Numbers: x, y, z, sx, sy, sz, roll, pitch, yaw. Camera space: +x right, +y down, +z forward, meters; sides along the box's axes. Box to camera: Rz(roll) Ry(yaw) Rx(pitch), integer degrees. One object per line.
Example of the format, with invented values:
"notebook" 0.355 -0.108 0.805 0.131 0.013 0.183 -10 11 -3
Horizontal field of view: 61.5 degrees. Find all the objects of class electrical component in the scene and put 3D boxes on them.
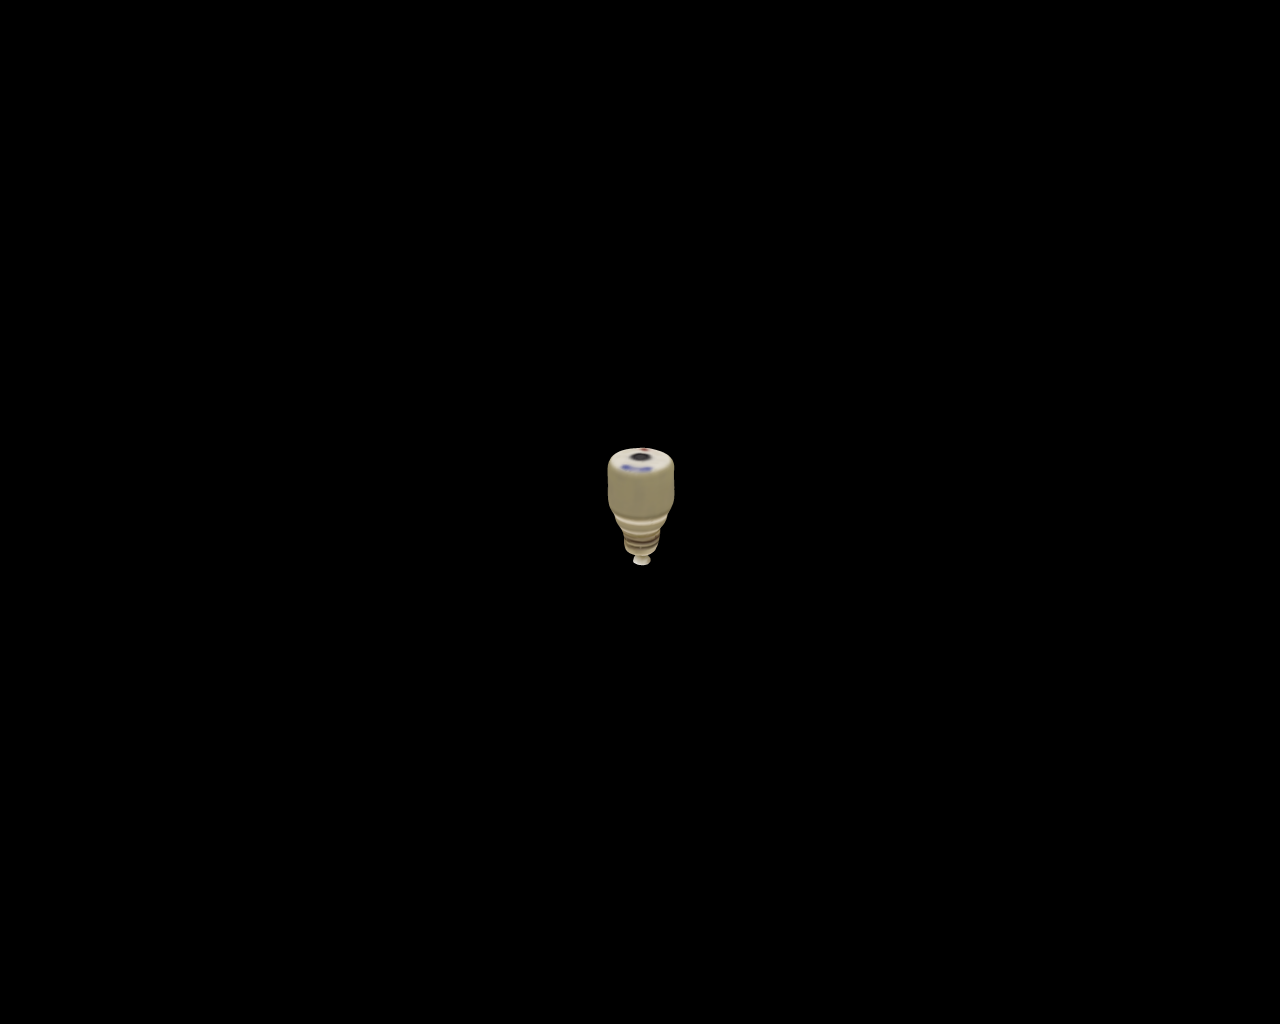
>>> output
"electrical component" 0.001 -0.003 0.650 0.040 0.078 0.040 0 27 0
